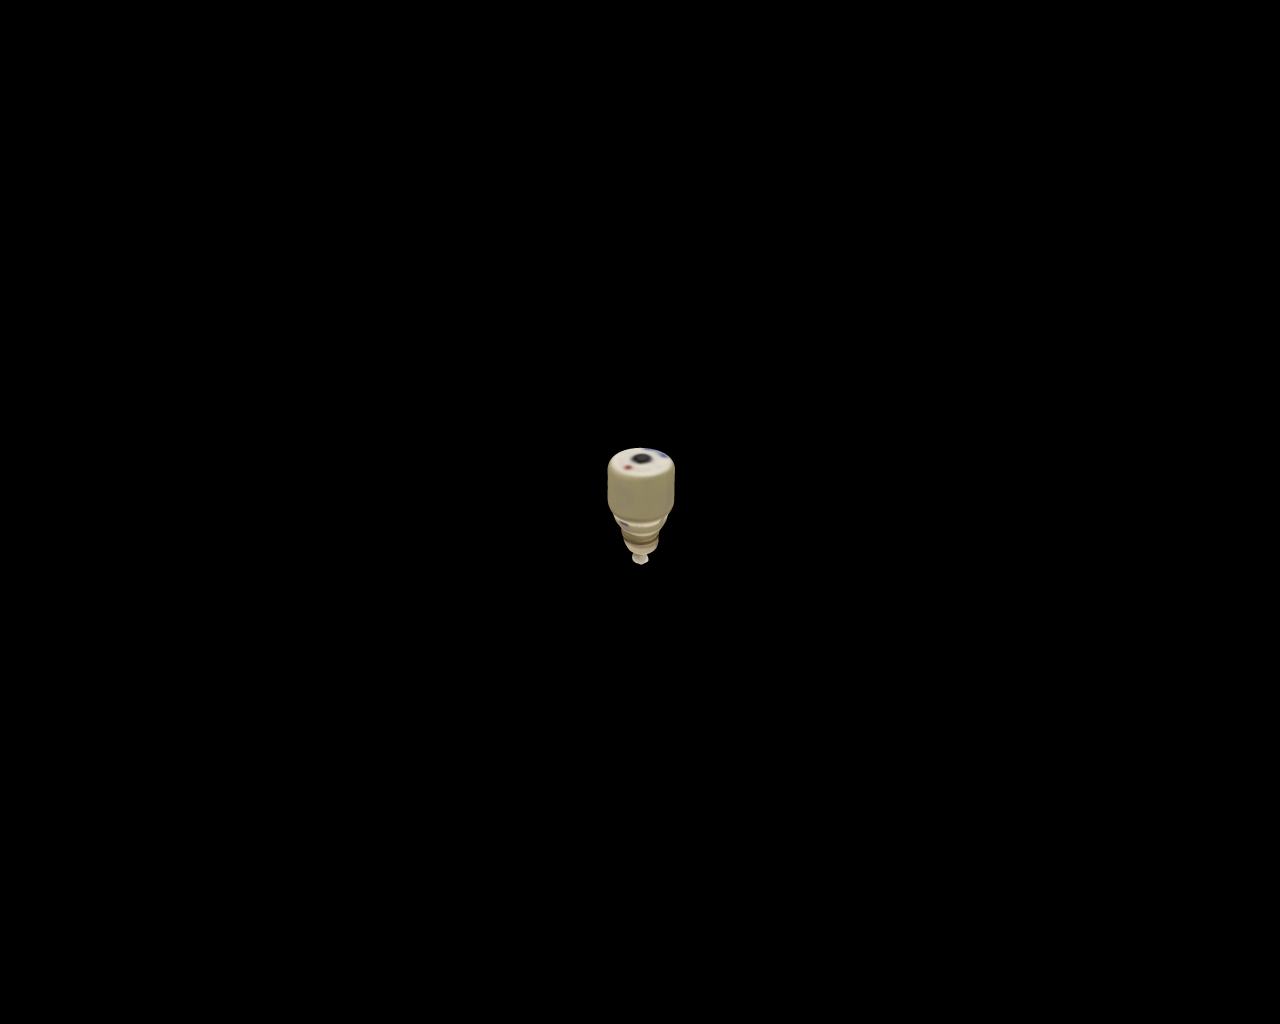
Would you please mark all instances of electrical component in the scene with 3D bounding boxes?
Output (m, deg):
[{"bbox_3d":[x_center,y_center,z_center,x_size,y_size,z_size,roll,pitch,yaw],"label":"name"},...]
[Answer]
[{"bbox_3d":[0.001,-0.003,0.650,0.040,0.078,0.040,0,31,0],"label":"electrical component"}]
